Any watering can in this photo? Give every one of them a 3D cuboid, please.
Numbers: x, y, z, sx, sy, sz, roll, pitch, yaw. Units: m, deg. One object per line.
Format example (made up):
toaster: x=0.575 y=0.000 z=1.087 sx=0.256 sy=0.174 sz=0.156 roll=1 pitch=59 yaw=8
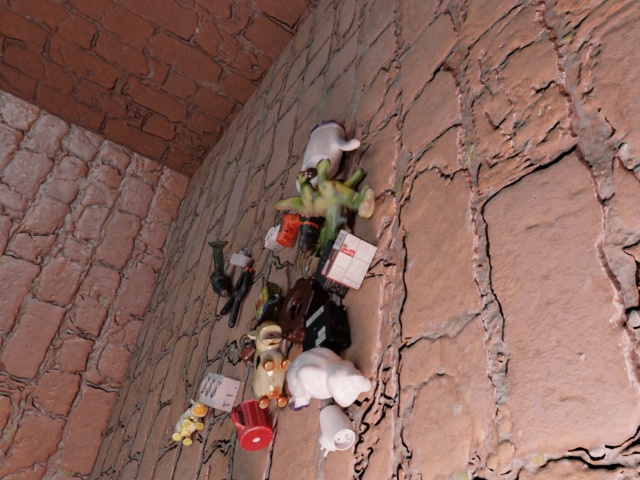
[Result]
watering can: x=0.031 y=-0.267 z=1.525 sx=0.103 sy=0.229 sz=0.342 roll=26 pitch=-34 yaw=-22

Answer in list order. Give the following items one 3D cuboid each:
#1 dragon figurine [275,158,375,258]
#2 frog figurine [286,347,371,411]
dragon figurine: x=0.004 y=-0.069 z=1.369 sx=0.121 sy=0.248 sz=0.405 roll=23 pitch=-35 yaw=-34
frog figurine: x=0.016 y=0.260 z=0.989 sx=0.137 sy=0.125 sz=0.157 roll=8 pitch=-28 yaw=-32
